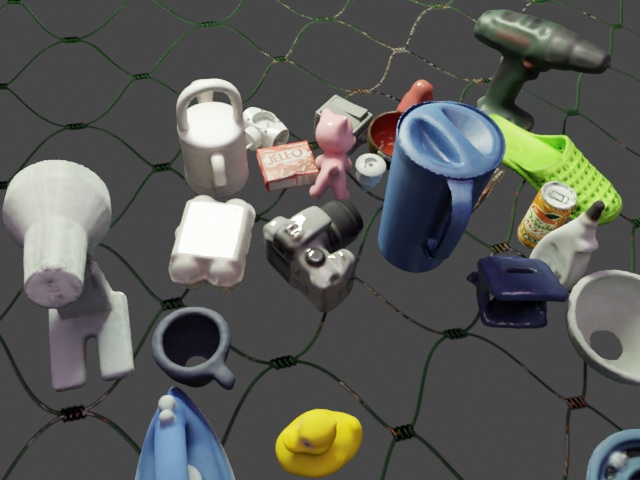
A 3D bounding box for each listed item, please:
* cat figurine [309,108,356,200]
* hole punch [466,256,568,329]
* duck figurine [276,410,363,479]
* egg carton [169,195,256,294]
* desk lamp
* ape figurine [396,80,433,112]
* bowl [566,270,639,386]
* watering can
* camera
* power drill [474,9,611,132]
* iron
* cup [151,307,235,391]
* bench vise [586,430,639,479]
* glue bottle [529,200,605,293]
[{"bbox_3d":[0.023,-0.142,0.903,0.067,0.118,0.128,5,55,-1],"label":"cat figurine"},{"bbox_3d":[0.273,0.062,0.799,0.108,0.091,0.101,1,55,-4],"label":"hole punch"},{"bbox_3d":[0.001,0.226,0.662,0.105,0.086,0.077,-11,57,-13],"label":"duck figurine"},{"bbox_3d":[-0.152,0.003,0.815,0.107,0.069,0.150,6,55,-1],"label":"egg carton"},{"bbox_3d":[-0.296,0.042,0.686,0.118,0.213,0.203,-12,57,-13],"label":"desk lamp"},{"bbox_3d":[0.173,-0.238,1.000,0.076,0.092,0.077,-1,55,-5],"label":"ape figurine"},{"bbox_3d":[0.405,0.128,0.775,0.167,0.075,0.167,3,55,-3],"label":"bowl"},{"bbox_3d":[-0.164,-0.165,0.856,0.101,0.194,0.172,-29,62,-23],"label":"watering can"},{"bbox_3d":[0.007,0.003,0.810,0.137,0.101,0.143,-35,65,-26],"label":"camera"},{"bbox_3d":[0.353,-0.282,0.977,0.076,0.208,0.229,-37,65,-26],"label":"power drill"},{"bbox_3d":[-0.148,0.252,0.595,0.119,0.141,0.258,-10,56,-12],"label":"iron"},{"bbox_3d":[-0.143,0.149,0.697,0.117,0.095,0.092,39,61,21],"label":"cup"},{"bbox_3d":[0.375,0.234,0.608,0.208,0.220,0.121,-36,65,-26],"label":"bench vise"},{"bbox_3d":[0.352,0.004,0.797,0.037,0.173,0.078,-16,58,-15],"label":"glue bottle"}]
